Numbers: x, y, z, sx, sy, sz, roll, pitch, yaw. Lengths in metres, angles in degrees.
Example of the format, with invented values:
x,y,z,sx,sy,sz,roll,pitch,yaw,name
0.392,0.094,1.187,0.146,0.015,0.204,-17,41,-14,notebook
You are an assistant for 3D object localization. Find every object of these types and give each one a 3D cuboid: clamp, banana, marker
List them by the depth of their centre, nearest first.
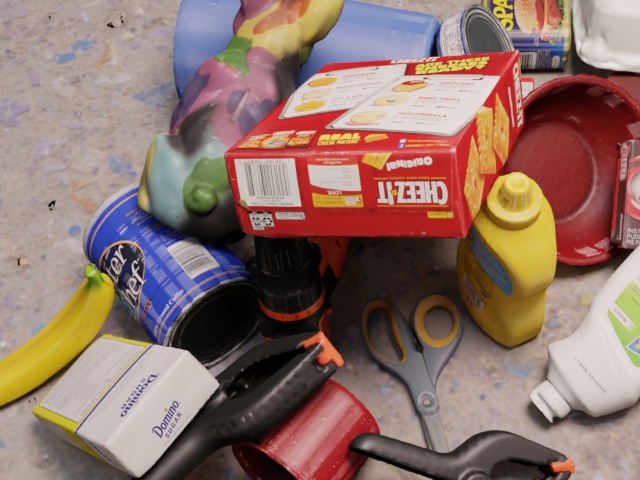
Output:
x,y,z,sx,sy,sz,roll,pitch,yaw,name
0.104,0.178,0.791,0.171,0.039,0.120,-20,89,-20,clamp
-0.078,0.134,0.797,0.210,0.036,0.164,-28,24,25,clamp
-0.235,0.087,0.907,0.198,0.069,0.037,-44,53,17,banana
-0.039,0.016,0.912,0.020,0.121,0.020,2,98,14,marker

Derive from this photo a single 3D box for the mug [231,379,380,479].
x,y,z,sx,sy,sz,roll,pitch,yaw,name
-0.014,0.157,0.830,0.081,0.093,0.117,-47,25,-26,mug

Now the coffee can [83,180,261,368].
x,y,z,sx,sy,sz,roll,pitch,yaw,name
-0.125,0.029,0.918,0.102,0.103,0.140,-35,58,-14,coffee can

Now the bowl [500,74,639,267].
x,y,z,sx,sy,sz,roll,pitch,yaw,name
0.213,-0.059,0.920,0.162,0.055,0.162,0,91,-17,bowl

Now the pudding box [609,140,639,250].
x,y,z,sx,sy,sz,roll,pitch,yaw,name
0.302,-0.034,0.889,0.113,0.039,0.090,4,92,-7,pudding box

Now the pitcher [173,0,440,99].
x,y,z,sx,sy,sz,roll,pitch,yaw,name
-0.013,-0.166,1.022,0.243,0.149,0.144,10,22,12,pitcher

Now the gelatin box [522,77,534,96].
x,y,z,sx,sy,sz,roll,pitch,yaw,name
0.166,-0.113,1.008,0.073,0.030,0.089,0,56,8,gelatin box

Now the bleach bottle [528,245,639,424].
x,y,z,sx,sy,sz,roll,pitch,yaw,name
0.264,0.047,0.836,0.251,0.068,0.103,-40,66,4,bleach bottle

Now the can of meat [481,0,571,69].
x,y,z,sx,sy,sz,roll,pitch,yaw,name
0.202,-0.215,1.056,0.084,0.057,0.102,2,57,7,can of meat

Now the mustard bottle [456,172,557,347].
x,y,z,sx,sy,sz,roll,pitch,yaw,name
0.145,0.005,0.830,0.058,0.191,0.096,-22,62,-7,mustard bottle

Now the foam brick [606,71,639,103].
x,y,z,sx,sy,sz,roll,pitch,yaw,name
0.285,-0.109,0.972,0.051,0.053,0.078,-38,60,-16,foam brick

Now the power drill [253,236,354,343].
x,y,z,sx,sy,sz,roll,pitch,yaw,name
-0.006,0.001,0.880,0.057,0.184,0.187,8,48,14,power drill

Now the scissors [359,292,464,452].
x,y,z,sx,sy,sz,roll,pitch,yaw,name
0.101,0.120,0.871,0.096,0.016,0.202,-26,56,-8,scissors

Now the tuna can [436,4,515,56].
x,y,z,sx,sy,sz,roll,pitch,yaw,name
0.144,-0.170,0.979,0.034,0.086,0.086,-20,47,39,tuna can

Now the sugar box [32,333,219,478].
x,y,z,sx,sy,sz,roll,pitch,yaw,name
-0.156,0.125,0.836,0.093,0.048,0.177,-49,26,-21,sugar box

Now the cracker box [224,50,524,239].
x,y,z,sx,sy,sz,roll,pitch,yaw,name
0.050,-0.073,0.785,0.164,0.072,0.213,0,25,22,cracker box
